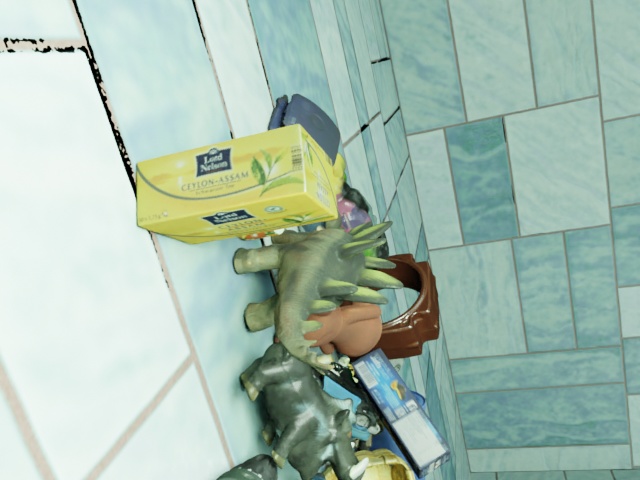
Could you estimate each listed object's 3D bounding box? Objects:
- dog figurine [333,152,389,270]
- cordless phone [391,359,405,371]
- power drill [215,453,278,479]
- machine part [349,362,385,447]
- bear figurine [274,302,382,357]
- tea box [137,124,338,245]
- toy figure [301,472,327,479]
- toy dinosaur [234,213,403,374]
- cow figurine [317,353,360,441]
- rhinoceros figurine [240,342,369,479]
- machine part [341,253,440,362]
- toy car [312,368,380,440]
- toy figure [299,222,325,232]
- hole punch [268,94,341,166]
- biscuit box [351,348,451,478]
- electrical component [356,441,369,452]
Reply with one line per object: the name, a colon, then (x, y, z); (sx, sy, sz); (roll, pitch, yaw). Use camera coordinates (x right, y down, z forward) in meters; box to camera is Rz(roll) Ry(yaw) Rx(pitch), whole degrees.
dog figurine: (0.040, -0.056, 0.998); (0.219, 0.108, 0.192); (58, 11, -44)
cordless phone: (0.134, 0.323, 1.167); (0.146, 0.089, 0.184); (51, 39, -59)
power drill: (-0.072, 0.326, 0.500); (0.232, 0.086, 0.207); (42, 46, -75)
machine part: (0.085, 0.263, 0.983); (0.243, 0.079, 0.079); (-79, 154, -45)
bear figurine: (0.008, 0.114, 0.823); (0.195, 0.120, 0.132); (27, 25, -46)
tea box: (-0.078, -0.047, 0.518); (0.098, 0.170, 0.068); (28, 55, -67)
toy figure: (-0.017, 0.347, 0.668); (0.180, 0.082, 0.089); (41, 50, -70)
toy dinosaur: (-0.003, 0.040, 0.670); (0.471, 0.199, 0.105); (-62, 136, -66)
cow figurine: (0.031, 0.241, 0.846); (0.167, 0.098, 0.068); (-87, 156, -51)
rhinoceros figurine: (-0.016, 0.207, 0.626); (0.190, 0.112, 0.073); (61, -16, -3)
machine part: (0.117, 0.121, 1.003); (0.201, 0.202, 0.087); (-78, 149, -49)
toy car: (-0.006, 0.222, 0.715); (0.161, 0.103, 0.109); (37, -1, -5)
toy figure: (-0.001, -0.004, 0.939); (0.064, 0.058, 0.154); (-66, 148, -51)
hole punch: (-0.025, -0.179, 0.902); (0.142, 0.092, 0.115); (-76, 149, -44)
biscuit box: (0.126, 0.274, 0.869); (0.203, 0.059, 0.062); (54, -14, 37)
electrical component: (0.080, 0.419, 1.001); (0.063, 0.021, 0.094); (121, -29, -81)
